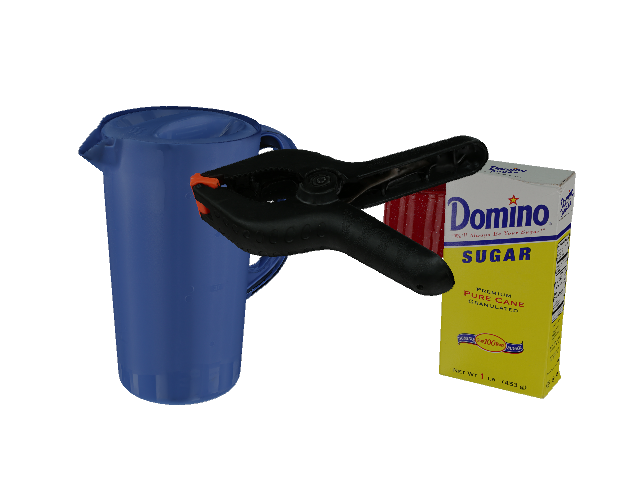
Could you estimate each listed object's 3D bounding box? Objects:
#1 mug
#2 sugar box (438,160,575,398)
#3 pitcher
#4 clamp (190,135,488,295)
[{"bbox_3d":[0.123,-0.029,1.228,0.117,0.081,0.093,-8,20,-36],"label":"mug"},{"bbox_3d":[0.143,0.029,0.834,0.093,0.176,0.048,10,24,28],"label":"sugar box"},{"bbox_3d":[-0.110,0.011,0.915,0.149,0.243,0.144,9,21,17],"label":"pitcher"},{"bbox_3d":[0.007,-0.014,0.595,0.171,0.039,0.120,-4,35,13],"label":"clamp"}]
